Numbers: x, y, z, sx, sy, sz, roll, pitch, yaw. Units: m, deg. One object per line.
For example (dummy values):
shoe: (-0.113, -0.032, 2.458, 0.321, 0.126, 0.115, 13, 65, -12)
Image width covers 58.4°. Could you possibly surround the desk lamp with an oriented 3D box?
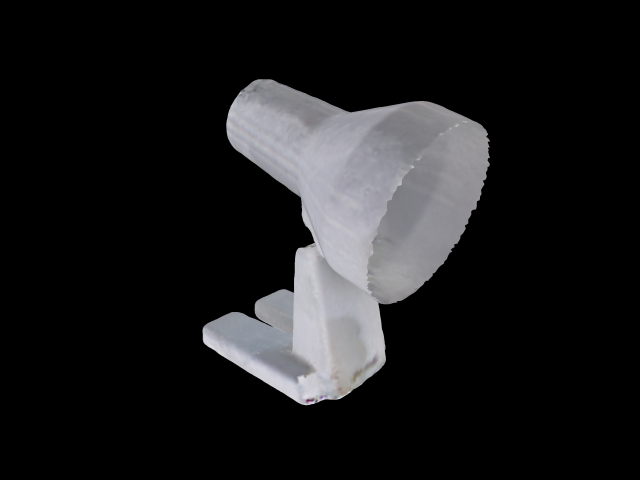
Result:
desk lamp: (0.004, 0.001, 0.400, 0.202, 0.214, 0.118, 17, 27, 38)
